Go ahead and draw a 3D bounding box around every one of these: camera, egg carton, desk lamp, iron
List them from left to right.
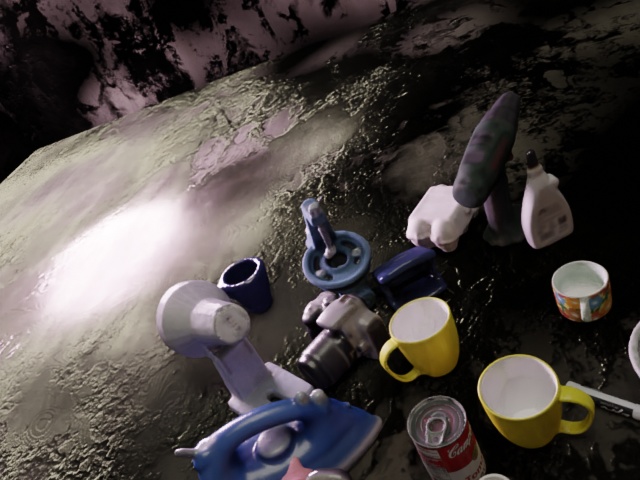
[{"bbox_3d":[-0.135,0.166,0.876,0.202,0.214,0.118,13,49,46],"label":"desk lamp"},{"bbox_3d":[-0.052,0.260,0.747,0.258,0.142,0.118,-29,32,-4],"label":"iron"},{"bbox_3d":[0.016,0.153,0.894,0.137,0.101,0.142,-43,35,-25],"label":"camera"},{"bbox_3d":[0.231,-0.043,1.056,0.107,0.069,0.150,4,43,39],"label":"egg carton"}]

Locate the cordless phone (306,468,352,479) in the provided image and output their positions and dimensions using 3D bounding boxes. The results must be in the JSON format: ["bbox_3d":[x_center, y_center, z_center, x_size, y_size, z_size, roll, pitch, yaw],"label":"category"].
[{"bbox_3d":[0.070,0.292,0.571,0.147,0.185,0.094,-14,34,19],"label":"cordless phone"}]

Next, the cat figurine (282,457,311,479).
[{"bbox_3d":[-0.023,0.323,0.657,0.067,0.118,0.128,-6,37,29],"label":"cat figurine"}]

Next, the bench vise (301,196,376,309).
[{"bbox_3d":[0.000,0.011,0.999,0.122,0.220,0.206,-40,34,-21],"label":"bench vise"}]

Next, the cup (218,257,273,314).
[{"bbox_3d":[-0.141,0.102,1.088,0.118,0.095,0.091,-34,33,-13],"label":"cup"}]

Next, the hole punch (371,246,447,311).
[{"bbox_3d":[0.141,0.052,0.960,0.108,0.091,0.101,-28,32,-3],"label":"hole punch"}]

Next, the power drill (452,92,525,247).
[{"bbox_3d":[0.300,-0.106,0.963,0.075,0.209,0.230,5,43,40],"label":"power drill"}]

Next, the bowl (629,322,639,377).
[{"bbox_3d":[0.435,0.143,0.630,0.167,0.075,0.167,-18,32,13],"label":"bowl"}]

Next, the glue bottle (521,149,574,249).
[{"bbox_3d":[0.351,-0.070,0.908,0.078,0.173,0.037,-26,32,1],"label":"glue bottle"}]
